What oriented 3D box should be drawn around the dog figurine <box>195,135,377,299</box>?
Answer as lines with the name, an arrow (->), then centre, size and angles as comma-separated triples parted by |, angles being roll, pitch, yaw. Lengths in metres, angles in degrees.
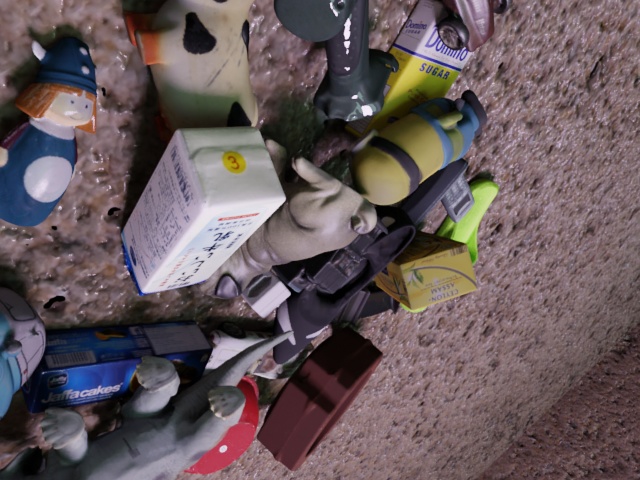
dog figurine -> -0.045, 0.006, 0.588 | 0.121, 0.173, 0.190 | 29, 94, -40

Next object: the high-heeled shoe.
high-heeled shoe -> 0.032, 0.066, 0.696 | 0.086, 0.145, 0.248 | 32, 80, -31

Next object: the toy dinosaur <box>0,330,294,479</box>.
toy dinosaur -> -0.207, 0.229, 0.586 | 0.405, 0.131, 0.192 | -16, 153, -36

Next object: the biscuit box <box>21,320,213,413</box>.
biscuit box -> -0.227, 0.139, 0.615 | 0.202, 0.059, 0.062 | 3, 121, -44

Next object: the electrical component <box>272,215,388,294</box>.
electrical component -> -0.001, -0.002, 0.660 | 0.134, 0.115, 0.058 | -48, 140, -2

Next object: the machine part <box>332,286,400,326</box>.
machine part -> 0.083, 0.100, 0.893 | 0.139, 0.039, 0.084 | 0, 117, -41

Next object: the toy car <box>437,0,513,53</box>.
toy car -> 0.143, -0.292, 0.553 | 0.089, 0.053, 0.202 | -42, 122, -14

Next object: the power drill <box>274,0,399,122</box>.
power drill -> 0.036, -0.229, 0.489 | 0.207, 0.086, 0.232 | 88, 21, -59

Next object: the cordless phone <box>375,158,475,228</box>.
cordless phone -> 0.166, -0.049, 0.806 | 0.146, 0.089, 0.184 | -49, 146, 3

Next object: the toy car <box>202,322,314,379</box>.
toy car -> -0.092, 0.162, 0.766 | 0.201, 0.056, 0.073 | 14, 113, -49

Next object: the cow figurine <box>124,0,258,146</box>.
cow figurine -> -0.092, -0.170, 0.451 | 0.127, 0.086, 0.194 | -21, 133, -21

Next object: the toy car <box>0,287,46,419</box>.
toy car -> -0.300, 0.098, 0.480 | 0.103, 0.109, 0.161 | -38, 154, -40

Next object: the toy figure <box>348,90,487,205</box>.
toy figure -> 0.115, -0.108, 0.619 | 0.180, 0.089, 0.082 | -27, 129, -15

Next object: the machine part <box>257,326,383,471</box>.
machine part -> 0.001, 0.247, 0.857 | 0.201, 0.087, 0.201 | -28, 151, -58

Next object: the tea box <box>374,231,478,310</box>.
tea box -> 0.138, 0.038, 0.763 | 0.098, 0.170, 0.068 | -17, 100, -6

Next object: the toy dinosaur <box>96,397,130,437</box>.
toy dinosaur -> -0.354, 0.379, 0.677 | 0.471, 0.105, 0.198 | -52, 139, -5

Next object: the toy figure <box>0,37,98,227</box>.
toy figure -> -0.217, -0.086, 0.433 | 0.154, 0.058, 0.064 | -60, 179, 14
